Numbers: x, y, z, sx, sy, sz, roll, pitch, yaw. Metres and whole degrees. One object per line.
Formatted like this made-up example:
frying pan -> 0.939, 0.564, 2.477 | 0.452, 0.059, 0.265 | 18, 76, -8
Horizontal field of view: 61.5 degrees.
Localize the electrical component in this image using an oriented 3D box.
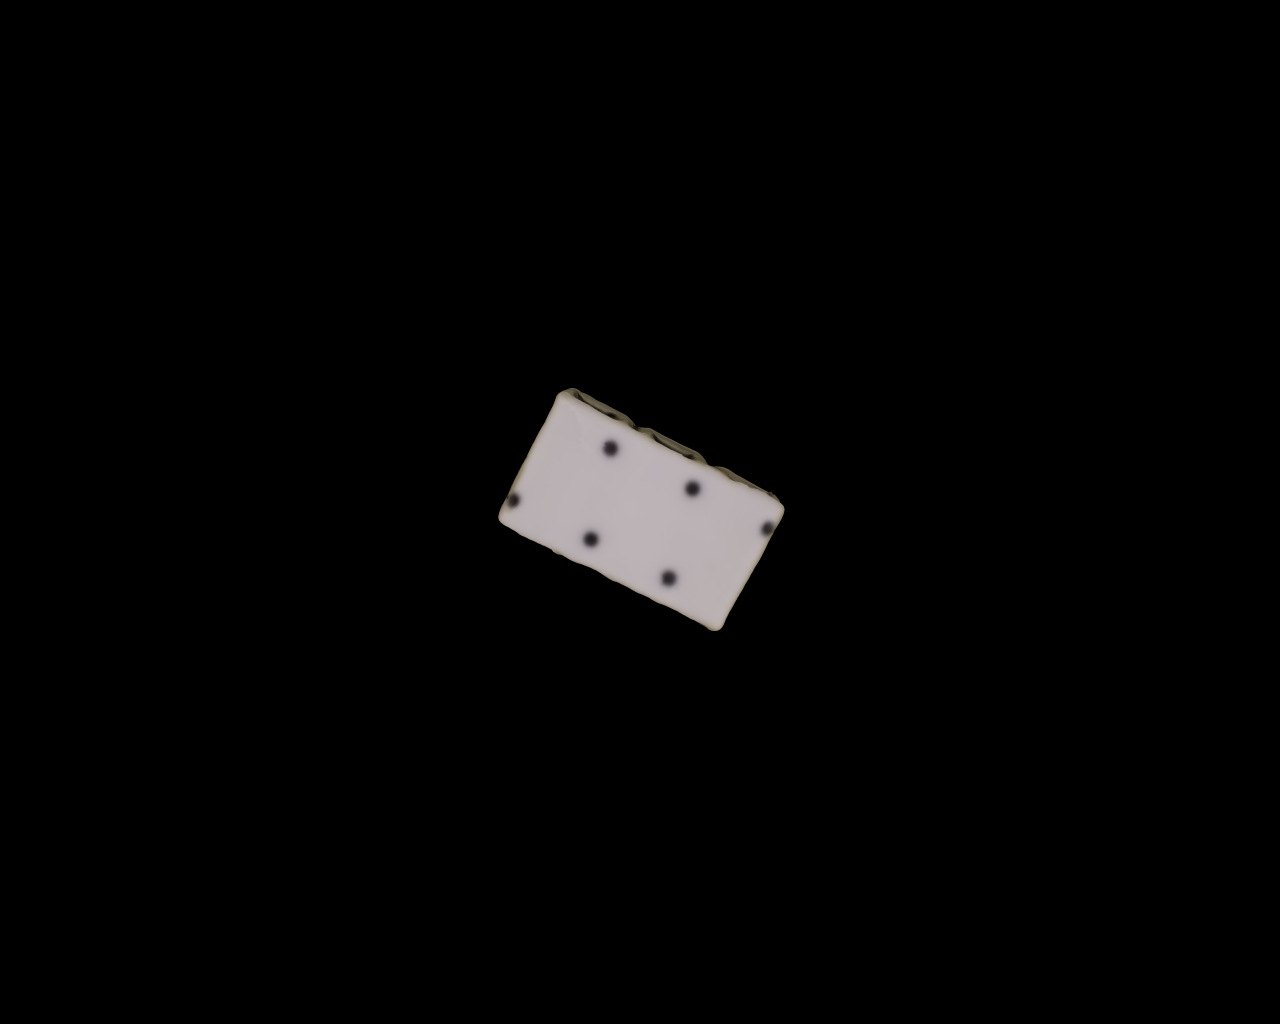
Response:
electrical component -> 0.001, -0.003, 0.650 | 0.150, 0.089, 0.062 | 28, 7, -4
